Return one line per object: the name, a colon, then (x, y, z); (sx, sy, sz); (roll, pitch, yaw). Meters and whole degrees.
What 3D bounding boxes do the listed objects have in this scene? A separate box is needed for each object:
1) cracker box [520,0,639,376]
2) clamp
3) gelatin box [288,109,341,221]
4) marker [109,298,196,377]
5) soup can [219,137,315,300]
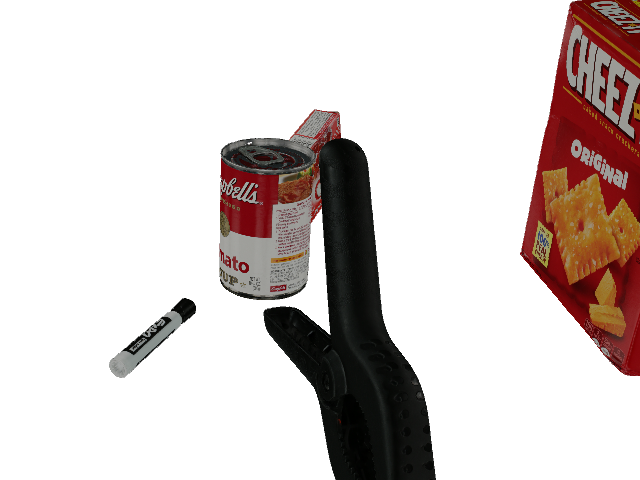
cracker box: (0.216, -0.039, 0.740); (0.072, 0.214, 0.164); (-7, 34, -16)
clamp: (0.019, 0.062, 0.557); (0.036, 0.165, 0.210); (-5, 46, -20)
gelatin box: (-0.007, -0.070, 1.000); (0.030, 0.073, 0.089); (11, 40, 21)
marker: (-0.147, 0.085, 0.959); (0.020, 0.020, 0.121); (0, 24, 28)
soup can: (-0.040, -0.016, 0.779); (0.068, 0.102, 0.068); (3, 24, -1)
